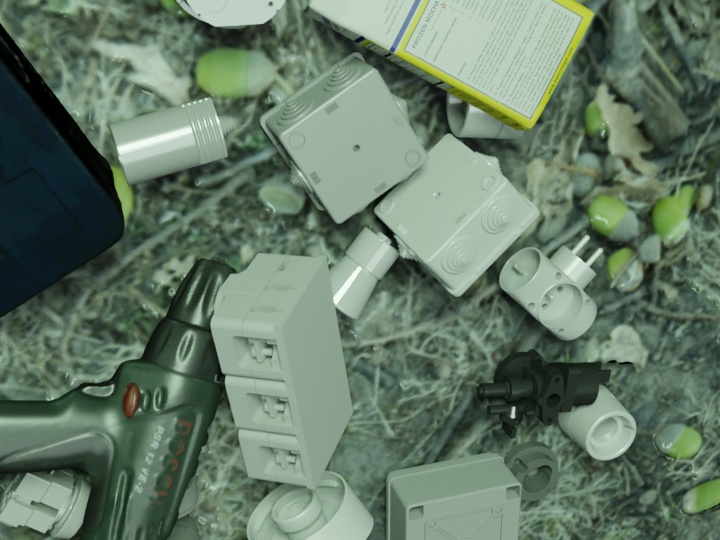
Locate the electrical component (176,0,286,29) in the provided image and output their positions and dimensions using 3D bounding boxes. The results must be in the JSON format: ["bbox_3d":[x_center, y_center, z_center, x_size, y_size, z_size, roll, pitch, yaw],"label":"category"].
[{"bbox_3d":[-0.085,-0.197,0.699,0.080,0.051,0.080,-8,115,-17],"label":"electrical component"}]

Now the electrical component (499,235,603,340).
[{"bbox_3d":[0.167,0.007,0.884,0.077,0.044,0.079,39,96,-29],"label":"electrical component"}]

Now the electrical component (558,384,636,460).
[{"bbox_3d":[0.212,0.136,0.955,0.055,0.047,0.055,-8,115,-17],"label":"electrical component"}]

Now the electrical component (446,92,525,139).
[{"bbox_3d":[0.093,-0.124,0.795,0.047,0.055,0.055,-4,114,-14],"label":"electrical component"}]

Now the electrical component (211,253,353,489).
[{"bbox_3d":[-0.058,0.073,0.793,0.062,0.089,0.150,4,125,19],"label":"electrical component"}]

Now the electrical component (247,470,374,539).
[{"bbox_3d":[-0.041,0.212,0.872,0.099,0.099,0.064,-29,113,-6],"label":"electrical component"}]

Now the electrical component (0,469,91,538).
[{"bbox_3d":[-0.235,0.172,0.812,0.055,0.048,0.066,30,100,-20],"label":"electrical component"}]

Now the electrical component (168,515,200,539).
[{"bbox_3d":[-0.153,0.230,0.865,0.055,0.047,0.055,-8,115,-17],"label":"electrical component"}]

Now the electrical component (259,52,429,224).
[{"bbox_3d":[-0.010,-0.093,0.774,0.100,0.048,0.099,-36,119,-3],"label":"electrical component"}]

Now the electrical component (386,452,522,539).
[{"bbox_3d":[0.080,0.225,0.942,0.109,0.056,0.108,-8,115,-16],"label":"electrical component"}]

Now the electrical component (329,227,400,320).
[{"bbox_3d":[0.000,0.000,0.823,0.044,0.044,0.065,36,93,-29],"label":"electrical component"}]

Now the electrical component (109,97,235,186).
[{"bbox_3d":[-0.126,-0.090,0.736,0.081,0.043,0.043,-18,117,-12],"label":"electrical component"}]

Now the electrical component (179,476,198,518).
[{"bbox_3d":[-0.151,0.160,0.836,0.045,0.045,0.055,-12,116,-15],"label":"electrical component"}]

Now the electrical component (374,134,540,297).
[{"bbox_3d":[0.069,-0.043,0.796,0.099,0.099,0.048,-46,132,4],"label":"electrical component"}]
